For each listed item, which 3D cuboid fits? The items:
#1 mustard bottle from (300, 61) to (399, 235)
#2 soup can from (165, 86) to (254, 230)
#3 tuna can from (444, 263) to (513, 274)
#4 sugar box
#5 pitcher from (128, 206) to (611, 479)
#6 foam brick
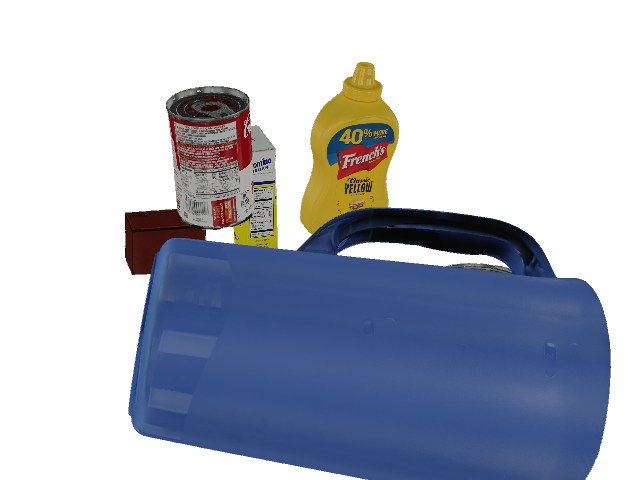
[{"bbox_3d":[0.035,-0.098,1.140,0.096,0.192,0.058,-6,32,-22],"label":"mustard bottle"},{"bbox_3d":[-0.090,-0.068,0.886,0.068,0.102,0.068,-1,30,0],"label":"soup can"},{"bbox_3d":[0.138,0.049,0.947,0.086,0.034,0.086,0,17,0],"label":"tuna can"},{"bbox_3d":[-0.083,-0.045,1.326,0.048,0.176,0.093,-9,25,-13],"label":"sugar box"},{"bbox_3d":[0.024,0.060,0.591,0.242,0.145,0.149,10,14,-6],"label":"pitcher"},{"bbox_3d":[-0.164,0.000,1.121,0.078,0.051,0.053,-4,23,-17],"label":"foam brick"}]
